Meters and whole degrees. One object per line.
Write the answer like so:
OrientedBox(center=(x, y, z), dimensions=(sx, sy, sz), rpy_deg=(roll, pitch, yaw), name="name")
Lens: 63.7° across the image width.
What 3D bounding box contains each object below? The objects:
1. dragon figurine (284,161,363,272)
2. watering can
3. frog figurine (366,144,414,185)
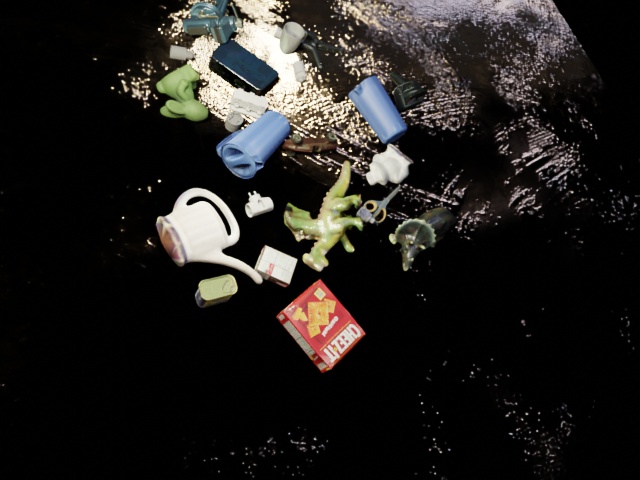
OrientedBox(center=(0.005, -0.084, 1.670), dimensions=(0.243, 0.120, 0.419), rpy_deg=(2, 62, -14), name="dragon figurine")
OrientedBox(center=(-0.323, 0.009, 1.469), dimensions=(0.227, 0.102, 0.351), rpy_deg=(-24, 75, -30), name="watering can")
OrientedBox(center=(0.244, -0.253, 1.874), dimensions=(0.137, 0.123, 0.159), rpy_deg=(42, 92, -9), name="frog figurine")
